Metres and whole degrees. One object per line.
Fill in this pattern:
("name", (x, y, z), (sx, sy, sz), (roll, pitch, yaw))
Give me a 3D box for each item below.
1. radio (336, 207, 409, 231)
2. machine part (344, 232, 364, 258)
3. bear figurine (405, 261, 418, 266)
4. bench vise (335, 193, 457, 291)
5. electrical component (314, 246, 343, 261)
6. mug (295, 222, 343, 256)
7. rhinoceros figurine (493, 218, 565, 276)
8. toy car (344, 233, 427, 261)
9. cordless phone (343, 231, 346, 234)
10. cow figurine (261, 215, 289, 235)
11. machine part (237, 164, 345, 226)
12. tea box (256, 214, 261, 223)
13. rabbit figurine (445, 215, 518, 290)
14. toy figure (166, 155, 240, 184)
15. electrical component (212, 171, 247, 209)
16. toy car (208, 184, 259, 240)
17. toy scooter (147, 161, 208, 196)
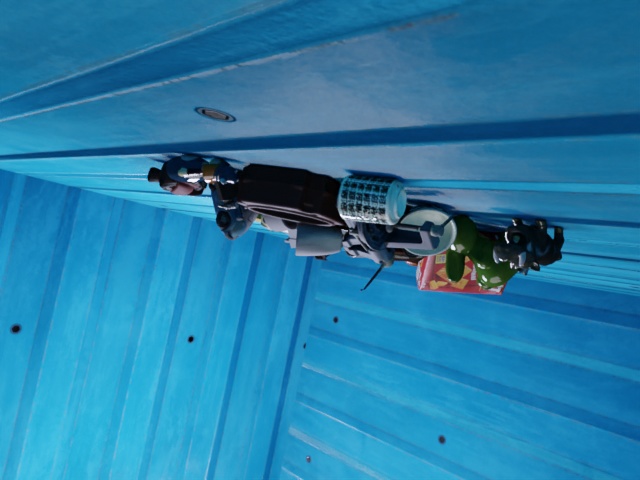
("radio", (0.095, -0.055, 1.239), (0.230, 0.073, 0.131), (9, 176, 33))
("machine part", (0.147, 0.008, 1.385), (0.243, 0.079, 0.079), (0, -176, -38))
("bear figurine", (0.338, 0.026, 1.392), (0.196, 0.132, 0.120), (16, -178, 22))
("bench vise", (0.137, -0.011, 1.045), (0.241, 0.129, 0.223), (8, 133, 42))
("electrical component", (0.022, -0.024, 1.503), (0.058, 0.114, 0.134), (9, -140, 45))
("mug", (-0.003, -0.004, 1.244), (0.107, 0.080, 0.109), (5, -165, -1))
("rhinoceros figurine", (0.408, 0.013, 1.056), (0.190, 0.112, 0.073), (3, -175, -42))
("toy car", (0.151, 0.018, 1.230), (0.202, 0.053, 0.089), (13, 174, 18))
("cordless phone", (0.118, -0.046, 1.418), (0.146, 0.088, 0.184), (15, 156, -43))
("cow figurine", (-0.075, -0.045, 1.548), (0.195, 0.127, 0.085), (14, 179, -6))
("machine part", (-0.053, -0.087, 1.110), (0.201, 0.087, 0.201), (10, 175, 25))
("tea box", (-0.160, -0.084, 1.656), (0.169, 0.068, 0.098), (15, 174, -40))
("rabbit figurine", (0.342, 0.019, 1.180), (0.170, 0.159, 0.121), (39, -149, -4))
("toy figure", (-0.233, -0.139, 1.074), (0.155, 0.064, 0.057), (5, 138, 19))
("electrical component", (-0.193, -0.111, 1.152), (0.078, 0.102, 0.045), (-14, -169, -23))
("toy car", (-0.190, -0.085, 1.240), (0.103, 0.161, 0.109), (-13, 175, 3))
("toy scooter", (-0.311, -0.137, 1.237), (0.135, 0.075, 0.184), (13, 179, -31))
